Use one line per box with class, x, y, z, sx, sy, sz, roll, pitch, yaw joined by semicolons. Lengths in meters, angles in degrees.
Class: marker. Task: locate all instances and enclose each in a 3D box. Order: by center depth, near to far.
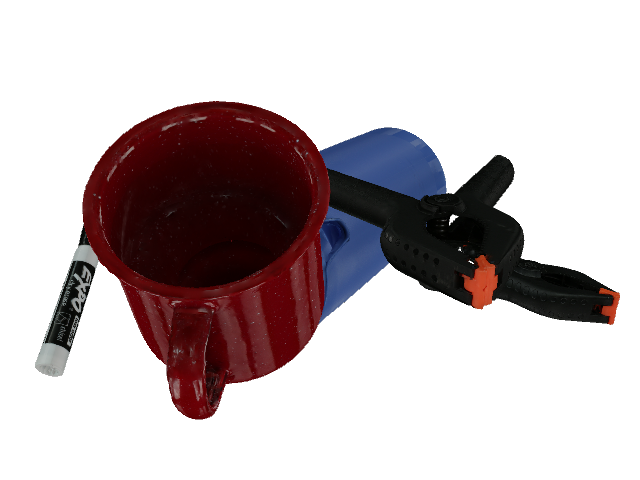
marker;-0.166;0.034;0.722;0.020;0.121;0.020;8;-32;5

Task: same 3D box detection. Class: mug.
mug;-0.041;0.015;0.423;0.093;0.117;0.081;0;-35;4

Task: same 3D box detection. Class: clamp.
clamp;0.071;-0.014;0.735;0.164;0.036;0.210;-2;25;-2
clamp;0.182;0.033;0.959;0.171;0.039;0.120;16;28;15

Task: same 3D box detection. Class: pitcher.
pitcher;0.002;-0.014;0.928;0.149;0.145;0.242;26;32;23
